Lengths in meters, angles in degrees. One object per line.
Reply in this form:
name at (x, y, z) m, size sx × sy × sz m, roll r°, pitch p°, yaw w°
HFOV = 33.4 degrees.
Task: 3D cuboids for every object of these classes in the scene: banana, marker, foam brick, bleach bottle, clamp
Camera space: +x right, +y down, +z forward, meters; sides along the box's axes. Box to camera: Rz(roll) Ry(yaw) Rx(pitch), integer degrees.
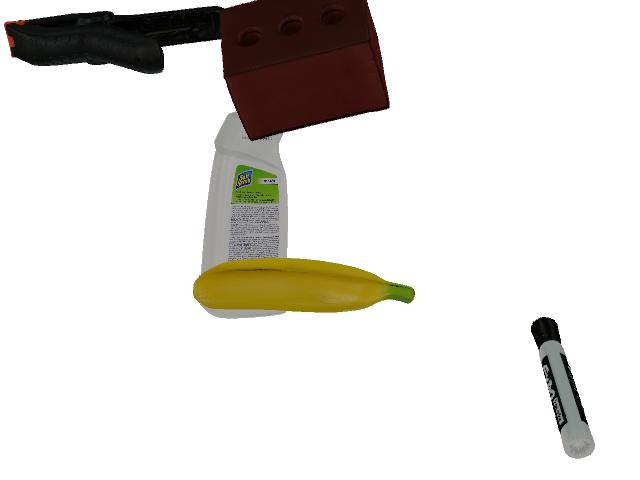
banana at (-0.032, 0.037, 0.791) m, size 0.198 × 0.037 × 0.069 m, roll 1°, pitch -23°, yaw 34°
marker at (0.158, 0.093, 0.706) m, size 0.020 × 0.020 × 0.121 m, roll 0°, pitch 36°, yaw -1°
foam brick at (-0.008, -0.094, 0.554) m, size 0.078 × 0.053 × 0.051 m, roll -13°, pitch -36°, yaw 10°
bleach bottle at (-0.075, -0.042, 1.183) m, size 0.102 × 0.251 × 0.068 m, roll -2°, pitch 19°, yaw -30°
clamp at (-0.153, -0.153, 0.795) m, size 0.172 × 0.039 × 0.120 m, roll 11°, pitch 22°, yaw 29°
